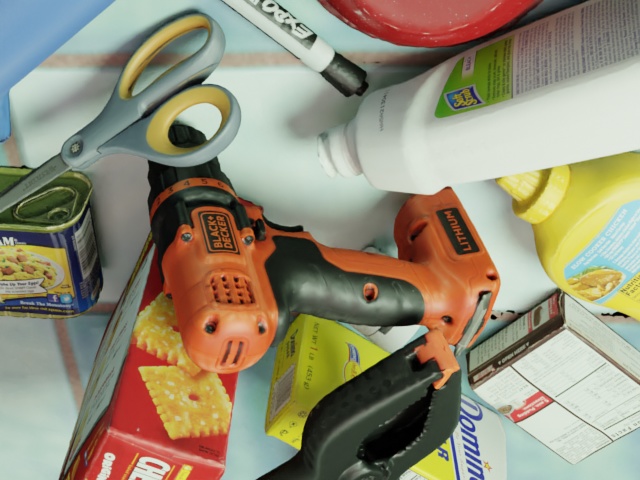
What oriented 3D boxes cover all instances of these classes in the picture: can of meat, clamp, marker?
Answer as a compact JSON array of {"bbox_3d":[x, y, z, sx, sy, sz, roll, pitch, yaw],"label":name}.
[{"bbox_3d":[-0.194,0.003,0.689,0.102,0.057,0.084,3,130,5],"label":"can of meat"},{"bbox_3d":[0.011,0.128,0.615,0.164,0.036,0.210,-2,138,-28],"label":"clamp"},{"bbox_3d":[-0.021,-0.119,0.594,0.121,0.020,0.020,35,124,-20],"label":"marker"}]

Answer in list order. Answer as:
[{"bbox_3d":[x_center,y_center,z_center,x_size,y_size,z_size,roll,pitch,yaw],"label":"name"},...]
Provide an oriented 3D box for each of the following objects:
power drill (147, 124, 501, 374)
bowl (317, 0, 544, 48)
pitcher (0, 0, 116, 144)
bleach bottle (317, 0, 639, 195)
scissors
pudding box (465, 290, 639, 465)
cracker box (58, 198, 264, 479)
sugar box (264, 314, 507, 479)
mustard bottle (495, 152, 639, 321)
[{"bbox_3d":[-0.004,0.001,0.615,0.187,0.184,0.057,2,132,-20],"label":"power drill"},{"bbox_3d":[0.055,-0.157,0.533,0.162,0.055,0.162,4,128,5],"label":"bowl"},{"bbox_3d":[-0.147,-0.166,0.503,0.243,0.145,0.149,-29,153,25],"label":"pitcher"},{"bbox_3d":[0.117,-0.081,0.569,0.251,0.102,0.068,-13,126,24],"label":"bleach bottle"},{"bbox_3d":[-0.121,-0.043,0.603,0.202,0.096,0.016,-44,151,8],"label":"scissors"},{"bbox_3d":[0.170,0.097,0.729,0.113,0.039,0.090,36,124,-22],"label":"pudding box"},{"bbox_3d":[-0.099,0.090,0.645,0.072,0.213,0.164,21,128,-12],"label":"cracker box"},{"bbox_3d":[0.049,0.126,0.733,0.176,0.093,0.048,28,127,-16],"label":"sugar box"},{"bbox_3d":[0.188,0.000,0.638,0.191,0.058,0.096,27,125,-14],"label":"mustard bottle"}]
